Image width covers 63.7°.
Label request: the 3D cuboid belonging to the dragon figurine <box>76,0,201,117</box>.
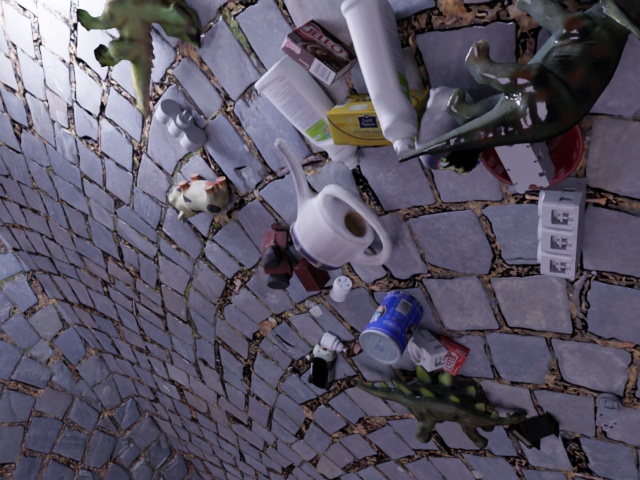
[{"bbox_3d":[-0.366,-0.443,1.106,0.243,0.125,0.401,7,138,23],"label":"dragon figurine"}]

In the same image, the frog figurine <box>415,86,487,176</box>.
[{"bbox_3d":[0.198,-0.192,0.824,0.134,0.123,0.163,78,172,-59],"label":"frog figurine"}]

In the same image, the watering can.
[{"bbox_3d":[0.003,-0.057,1.134,0.347,0.106,0.220,43,140,-2],"label":"watering can"}]
